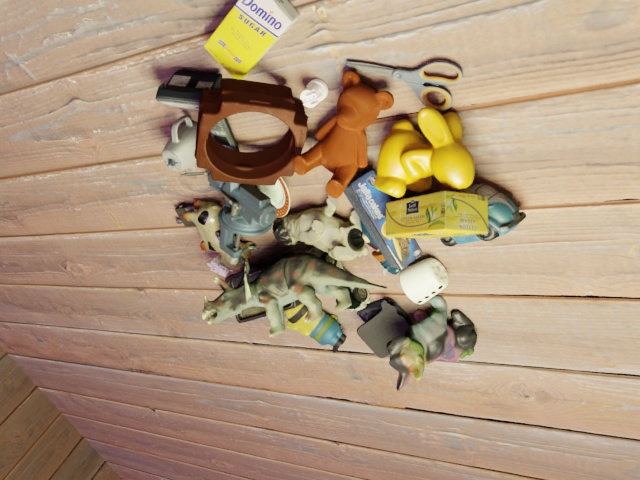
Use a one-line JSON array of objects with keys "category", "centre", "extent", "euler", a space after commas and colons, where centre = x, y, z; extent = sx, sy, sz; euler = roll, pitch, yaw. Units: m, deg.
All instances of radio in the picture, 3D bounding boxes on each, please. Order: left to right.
[{"category": "radio", "centre": [-0.136, 0.122, 1.359], "extent": [0.230, 0.073, 0.131], "euler": [-21, 88, 39]}]

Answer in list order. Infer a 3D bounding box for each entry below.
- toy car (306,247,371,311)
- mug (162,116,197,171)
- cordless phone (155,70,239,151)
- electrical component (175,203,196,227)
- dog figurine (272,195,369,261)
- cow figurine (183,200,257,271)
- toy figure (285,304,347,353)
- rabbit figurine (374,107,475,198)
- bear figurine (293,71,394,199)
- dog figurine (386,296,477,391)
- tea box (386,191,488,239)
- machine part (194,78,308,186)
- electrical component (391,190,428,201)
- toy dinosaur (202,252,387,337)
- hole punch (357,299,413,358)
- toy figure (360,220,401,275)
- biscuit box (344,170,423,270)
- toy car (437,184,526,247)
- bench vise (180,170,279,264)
[{"category": "toy car", "centre": [0.040, 0.093, 1.283], "extent": [0.073, 0.056, 0.201], "euler": [-32, 110, 37]}, {"category": "mug", "centre": [-0.293, -0.205, 1.165], "extent": [0.081, 0.107, 0.109], "euler": [13, 135, 17]}, {"category": "cordless phone", "centre": [-0.243, -0.252, 1.122], "extent": [0.147, 0.089, 0.184], "euler": [11, 145, 20]}, {"category": "electrical component", "centre": [-0.341, -0.065, 1.376], "extent": [0.094, 0.021, 0.063], "euler": [-6, 124, 34]}, {"category": "dog figurine", "centre": [-0.002, -0.007, 1.200], "extent": [0.172, 0.121, 0.191], "euler": [51, 148, -15]}, {"category": "cow figurine", "centre": [-0.239, -0.007, 1.331], "extent": [0.127, 0.085, 0.194], "euler": [2, 128, 35]}, {"category": "toy figure", "centre": [-0.011, 0.212, 1.396], "extent": [0.180, 0.082, 0.089], "euler": [35, 117, 8]}, {"category": "rabbit figurine", "centre": [0.197, -0.143, 0.932], "extent": [0.173, 0.122, 0.162], "euler": [26, 109, 47]}, {"category": "bear figurine", "centre": [0.045, -0.193, 0.976], "extent": [0.120, 0.132, 0.195], "euler": [37, 143, 9]}, {"category": "dog figurine", "centre": [0.244, 0.247, 1.188], "extent": [0.191, 0.219, 0.108], "euler": [39, 139, -6]}, {"category": "tea box", "centre": [0.202, -0.040, 0.949], "extent": [0.098, 0.068, 0.170], "euler": [2, 176, -26]}, {"category": "machine part", "centre": [-0.135, -0.204, 1.036], "extent": [0.201, 0.087, 0.201], "euler": [3, 139, -16]}, {"category": "electrical component", "centre": [0.184, -0.069, 1.070], "extent": [0.102, 0.045, 0.078], "euler": [38, 108, -10]}, {"category": "toy dinosaur", "centre": [-0.063, 0.098, 1.199], "extent": [0.405, 0.131, 0.192], "euler": [-24, 86, 16]}, {"category": "hole punch", "centre": [0.158, 0.204, 1.305], "extent": [0.116, 0.092, 0.142], "euler": [-36, 105, 14]}, {"category": "toy figure", "centre": [0.134, 0.005, 1.146], "extent": [0.064, 0.058, 0.154], "euler": [-18, 115, 17]}, {"category": "biscuit box", "centre": [0.123, -0.041, 1.068], "extent": [0.202, 0.059, 0.063], "euler": [57, 169, -11]}, {"category": "toy car", "centre": [0.287, -0.052, 0.994], "extent": [0.162, 0.109, 0.102], "euler": [-11, 99, 49]}, {"category": "bench vise", "centre": [-0.195, -0.057, 1.207], "extent": [0.224, 0.129, 0.240], "euler": [29, 125, 21]}]
